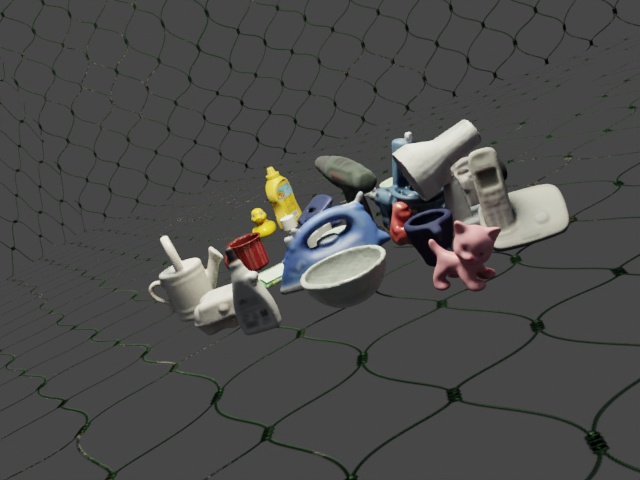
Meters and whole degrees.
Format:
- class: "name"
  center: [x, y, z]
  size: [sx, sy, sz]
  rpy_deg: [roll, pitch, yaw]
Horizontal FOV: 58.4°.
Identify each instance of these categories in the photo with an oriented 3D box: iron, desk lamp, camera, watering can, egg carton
- class: "iron"
  center: [0.011, 0.004, 1.224]
  size: [0.258, 0.141, 0.118]
  rpy_deg: [-24, 16, -11]
- class: "desk lamp"
  center: [0.273, -0.126, 1.182]
  size: [0.203, 0.214, 0.118]
  rpy_deg: [-21, 16, 0]
- class: "camera"
  center: [0.371, -0.149, 1.342]
  size: [0.137, 0.101, 0.143]
  rpy_deg: [-24, 16, -8]
- class: "watering can"
  center: [-0.305, 0.075, 1.300]
  size: [0.173, 0.194, 0.100]
  rpy_deg: [-31, 19, -31]
- class: "egg carton"
  center: [-0.183, 0.136, 1.172]
  size: [0.150, 0.069, 0.107]
  rpy_deg: [-20, 16, 6]

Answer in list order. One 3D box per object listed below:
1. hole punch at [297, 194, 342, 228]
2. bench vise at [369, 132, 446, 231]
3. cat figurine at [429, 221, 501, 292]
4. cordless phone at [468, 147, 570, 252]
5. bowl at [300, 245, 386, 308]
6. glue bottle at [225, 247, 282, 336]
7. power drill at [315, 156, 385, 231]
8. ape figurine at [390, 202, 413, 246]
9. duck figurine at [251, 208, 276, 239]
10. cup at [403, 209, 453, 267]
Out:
- class: "hole punch"
  center: [-0.008, -0.067, 1.579]
  size: [0.101, 0.091, 0.108]
  rpy_deg: [-29, 18, -25]
- class: "bench vise"
  center: [0.180, -0.126, 1.291]
  size: [0.206, 0.220, 0.122]
  rpy_deg: [-11, 19, 33]
- class: "cat figurine"
  center: [0.234, 0.018, 0.934]
  size: [0.127, 0.118, 0.067]
  rpy_deg: [-4, 23, 46]
- class: "cordless phone"
  center: [0.343, -0.082, 1.003]
  size: [0.147, 0.185, 0.094]
  rpy_deg: [-18, 16, 12]
- class: "bowl"
  center: [0.052, 0.077, 1.054]
  size: [0.167, 0.075, 0.167]
  rpy_deg: [-20, 16, 6]
- class: "glue bottle"
  center: [-0.136, 0.092, 1.067]
  size: [0.078, 0.173, 0.037]
  rpy_deg: [-17, 17, 13]
- class: "power drill"
  center: [0.073, -0.104, 1.379]
  size: [0.076, 0.209, 0.229]
  rpy_deg: [-27, 17, -20]
- class: "ape figurine"
  center: [0.181, -0.038, 1.235]
  size: [0.078, 0.092, 0.075]
  rpy_deg: [-34, 20, -37]
- class: "duck figurine"
  center: [-0.184, -0.059, 1.786]
  size: [0.077, 0.086, 0.104]
  rpy_deg: [-21, 16, 1]
- class: "cup"
  center: [0.213, 0.003, 1.054]
  size: [0.091, 0.095, 0.117]
  rpy_deg: [-21, 16, 0]
